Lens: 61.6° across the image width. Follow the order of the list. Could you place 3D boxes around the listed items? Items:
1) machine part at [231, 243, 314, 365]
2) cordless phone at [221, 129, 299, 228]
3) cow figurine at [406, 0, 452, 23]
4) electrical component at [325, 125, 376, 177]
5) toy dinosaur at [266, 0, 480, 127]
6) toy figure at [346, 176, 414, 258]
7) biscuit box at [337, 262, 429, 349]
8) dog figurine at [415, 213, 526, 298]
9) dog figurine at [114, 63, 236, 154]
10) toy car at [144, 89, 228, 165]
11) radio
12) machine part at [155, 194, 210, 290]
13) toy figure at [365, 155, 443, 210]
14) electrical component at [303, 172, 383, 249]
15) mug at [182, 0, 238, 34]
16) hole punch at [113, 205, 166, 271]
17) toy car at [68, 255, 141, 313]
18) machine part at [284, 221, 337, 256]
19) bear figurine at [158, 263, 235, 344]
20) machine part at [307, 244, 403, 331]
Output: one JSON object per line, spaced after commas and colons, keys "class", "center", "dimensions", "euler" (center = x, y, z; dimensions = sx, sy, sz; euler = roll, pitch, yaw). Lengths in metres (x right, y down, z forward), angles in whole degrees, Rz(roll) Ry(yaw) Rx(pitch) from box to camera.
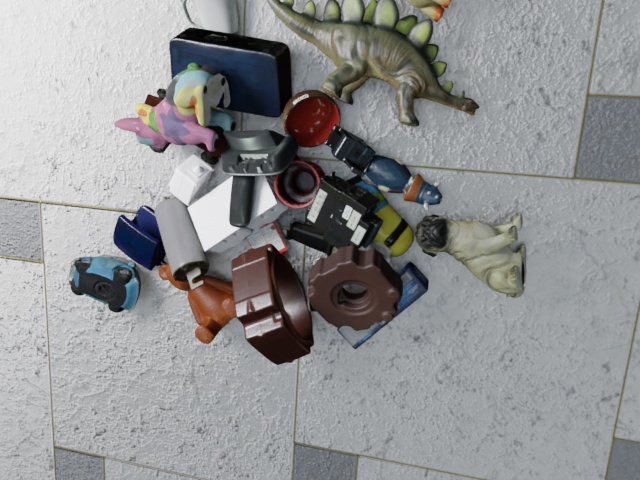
{"class": "machine part", "center": [-0.088, 0.124, 1.051], "dimensions": [0.087, 0.201, 0.201], "euler": [-22, 51, 12]}
{"class": "cordless phone", "center": [-0.121, -0.112, 1.014], "dimensions": [0.147, 0.088, 0.184], "euler": [5, 92, 30]}
{"class": "cow figurine", "center": [0.196, -0.491, 0.918], "dimensions": [0.127, 0.085, 0.195], "euler": [25, 85, -6]}
{"class": "electrical component", "center": [0.060, -0.164, 1.004], "dimensions": [0.075, 0.119, 0.047], "euler": [24, 109, -24]}
{"class": "toy dinosaur", "center": [0.081, -0.344, 0.983], "dimensions": [0.472, 0.105, 0.198], "euler": [22, 99, -1]}
{"class": "toy figure", "center": [0.110, -0.046, 1.046], "dimensions": [0.089, 0.082, 0.180], "euler": [-32, 90, 20]}
{"class": "biscuit box", "center": [0.128, 0.132, 1.088], "dimensions": [0.202, 0.063, 0.059], "euler": [-43, 89, 18]}
{"class": "dog figurine", "center": [0.285, 0.032, 1.021], "dimensions": [0.191, 0.121, 0.172], "euler": [-4, 98, 29]}
{"class": "dog figurine", "center": [-0.285, -0.246, 1.021], "dimensions": [0.219, 0.108, 0.191], "euler": [9, 136, 14]}
{"class": "toy car", "center": [-0.273, -0.236, 1.115], "dimensions": [0.202, 0.053, 0.089], "euler": [29, 117, 2]}
{"class": "radio", "center": [-0.172, -0.323, 1.036], "dimensions": [0.230, 0.073, 0.131], "euler": [12, 131, 10]}
{"class": "machine part", "center": [-0.288, -0.002, 1.116], "dimensions": [0.079, 0.079, 0.243], "euler": [-34, 61, 18]}
{"class": "toy figure", "center": [0.163, -0.111, 1.032], "dimensions": [0.154, 0.058, 0.064], "euler": [29, 113, 1]}
{"class": "electrical component", "center": [0.047, -0.045, 0.997], "dimensions": [0.134, 0.058, 0.114], "euler": [37, 129, 13]}
{"class": "mug", "center": [-0.211, -0.443, 1.043], "dimensions": [0.110, 0.081, 0.107], "euler": [-14, 109, 14]}
{"class": "hole punch", "center": [-0.393, 0.001, 1.178], "dimensions": [0.142, 0.092, 0.115], "euler": [34, 111, 1]}
{"class": "toy car", "center": [-0.470, 0.084, 1.204], "dimensions": [0.162, 0.103, 0.109], "euler": [20, 116, -2]}
{"class": "machine part", "center": [-0.002, -0.003, 1.106], "dimensions": [0.139, 0.039, 0.084], "euler": [14, 113, 9]}
{"class": "bear figurine", "center": [-0.259, 0.104, 1.147], "dimensions": [0.120, 0.132, 0.196], "euler": [-41, 95, 4]}
{"class": "machine part", "center": [0.064, 0.093, 1.000], "dimensions": [0.179, 0.056, 0.179], "euler": [5, 127, 6]}
